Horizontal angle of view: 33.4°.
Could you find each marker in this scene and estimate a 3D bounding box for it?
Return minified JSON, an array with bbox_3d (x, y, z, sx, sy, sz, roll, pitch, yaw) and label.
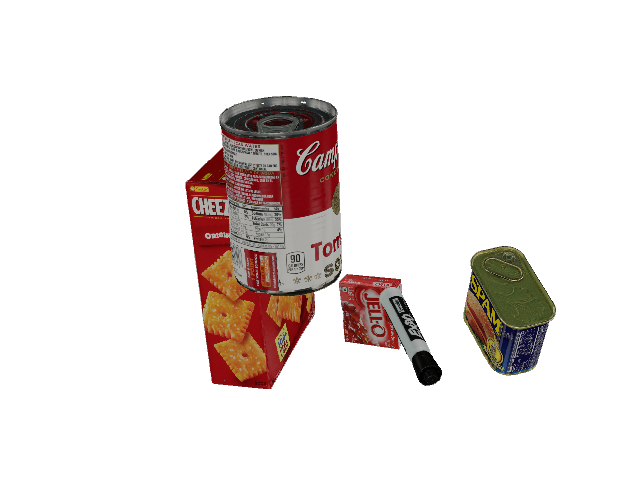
[{"bbox_3d":[0.070,0.075,0.839,0.020,0.020,0.121,0,28,-13],"label":"marker"}]

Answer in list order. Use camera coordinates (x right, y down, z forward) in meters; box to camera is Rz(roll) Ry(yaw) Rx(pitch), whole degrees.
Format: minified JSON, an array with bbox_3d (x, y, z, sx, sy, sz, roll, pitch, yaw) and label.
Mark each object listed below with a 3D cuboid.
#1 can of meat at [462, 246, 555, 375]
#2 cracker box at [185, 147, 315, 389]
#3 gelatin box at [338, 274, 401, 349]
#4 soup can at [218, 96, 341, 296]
[{"bbox_3d":[0.184,0.071,1.059,0.057,0.102,0.084,-13,-41,-13],"label":"can of meat"},{"bbox_3d":[-0.061,0.013,1.053,0.072,0.214,0.164,4,26,16],"label":"cracker box"},{"bbox_3d":[0.064,0.088,1.329,0.073,0.089,0.030,6,29,23],"label":"gelatin box"},{"bbox_3d":[-0.022,-0.026,0.629,0.068,0.102,0.068,-2,24,1],"label":"soup can"}]
